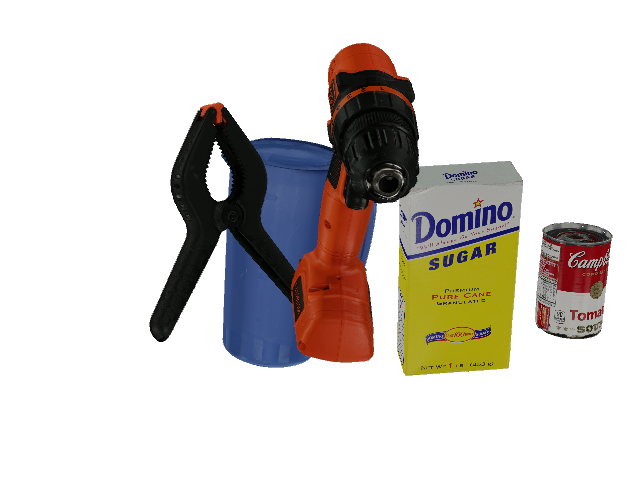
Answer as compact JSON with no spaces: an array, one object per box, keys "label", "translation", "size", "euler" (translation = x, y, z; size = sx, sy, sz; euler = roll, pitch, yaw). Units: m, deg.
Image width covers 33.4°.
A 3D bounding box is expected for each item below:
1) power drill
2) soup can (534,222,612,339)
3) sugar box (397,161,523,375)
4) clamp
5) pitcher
[{"label":"power drill","translation":[0.023,-0.017,0.692],"size":[0.057,0.188,0.184],"euler":[8,29,-6]},{"label":"soup can","translation":[0.254,0.040,1.076],"size":[0.068,0.102,0.068],"euler":[1,18,-1]},{"label":"sugar box","translation":[0.112,0.025,0.873],"size":[0.093,0.176,0.048],"euler":[-4,30,-4]},{"label":"clamp","translation":[-0.079,-0.018,0.967],"size":[0.164,0.210,0.036],"euler":[-1,2,-35]},{"label":"pitcher","translation":[-0.036,0.016,1.183],"size":[0.144,0.243,0.149],"euler":[0,20,-20]}]
